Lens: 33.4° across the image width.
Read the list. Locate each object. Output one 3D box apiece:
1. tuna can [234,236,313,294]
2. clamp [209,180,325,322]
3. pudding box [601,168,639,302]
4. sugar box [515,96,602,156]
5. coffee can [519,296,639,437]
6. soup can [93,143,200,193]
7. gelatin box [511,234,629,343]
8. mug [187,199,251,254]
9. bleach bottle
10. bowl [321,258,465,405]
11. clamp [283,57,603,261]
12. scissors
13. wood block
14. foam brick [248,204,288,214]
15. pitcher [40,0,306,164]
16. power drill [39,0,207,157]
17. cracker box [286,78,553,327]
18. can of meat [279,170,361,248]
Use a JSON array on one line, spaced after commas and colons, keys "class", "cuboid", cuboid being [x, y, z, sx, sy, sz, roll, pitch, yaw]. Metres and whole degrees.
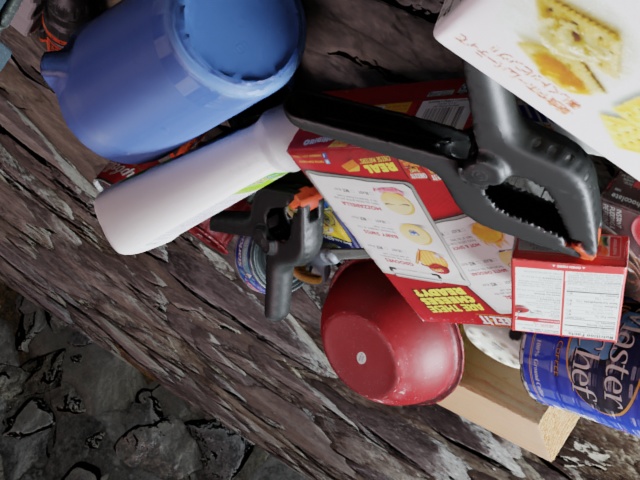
[{"class": "tuna can", "cuboid": [-0.048, 0.017, 1.164, 0.086, 0.086, 0.034, 45, 158, -25]}, {"class": "clamp", "cuboid": [-0.047, -0.010, 0.965, 0.120, 0.039, 0.172, 47, 141, 13]}, {"class": "pudding box", "cuboid": [0.233, 0.007, 0.704, 0.090, 0.039, 0.113, 26, 159, 29]}, {"class": "sugar box", "cuboid": [0.123, -0.117, 0.581, 0.093, 0.048, 0.176, 18, 153, 39]}, {"class": "coffee can", "cuboid": [0.239, 0.095, 0.813, 0.141, 0.102, 0.102, 14, 152, 49]}, {"class": "soup can", "cuboid": [-0.183, -0.080, 1.137, 0.068, 0.102, 0.068, 32, 162, 12]}, {"class": "gelatin box", "cuboid": [0.166, 0.030, 0.717, 0.073, 0.030, 0.089, 5, 143, 14]}, {"class": "mug", "cuboid": [-0.111, -0.045, 1.103, 0.093, 0.081, 0.117, 35, 172, 0]}, {"class": "bleach bottle", "cuboid": [-0.070, -0.063, 0.898, 0.251, 0.102, 0.068, -23, 93, 30]}, {"class": "bowl", "cuboid": [0.054, 0.096, 1.000, 0.162, 0.055, 0.162, 24, 129, 33]}, {"class": "clamp", "cuboid": [0.089, -0.053, 0.639, 0.165, 0.036, 0.209, -15, 135, 46]}, {"class": "scissors", "cuboid": [-0.006, 0.001, 0.973, 0.096, 0.016, 0.202, 41, 160, -4]}, {"class": "wood block", "cuboid": [0.154, 0.120, 1.049, 0.206, 0.090, 0.090, 24, 159, 34]}, {"class": "foam brick", "cuboid": [-0.027, -0.028, 1.070, 0.053, 0.051, 0.078, 24, 159, 35]}, {"class": "pitcher", "cuboid": [-0.101, -0.139, 0.831, 0.145, 0.149, 0.243, 57, 154, -13]}, {"class": "power drill", "cuboid": [-0.181, -0.162, 1.007, 0.187, 0.057, 0.185, 40, 165, -4]}, {"class": "cracker box", "cuboid": [0.102, -0.022, 0.789, 0.164, 0.072, 0.213, 1, 143, 44]}, {"class": "can of meat", "cuboid": [0.007, -0.037, 0.975, 0.102, 0.057, 0.084, 18, 154, 44]}]
